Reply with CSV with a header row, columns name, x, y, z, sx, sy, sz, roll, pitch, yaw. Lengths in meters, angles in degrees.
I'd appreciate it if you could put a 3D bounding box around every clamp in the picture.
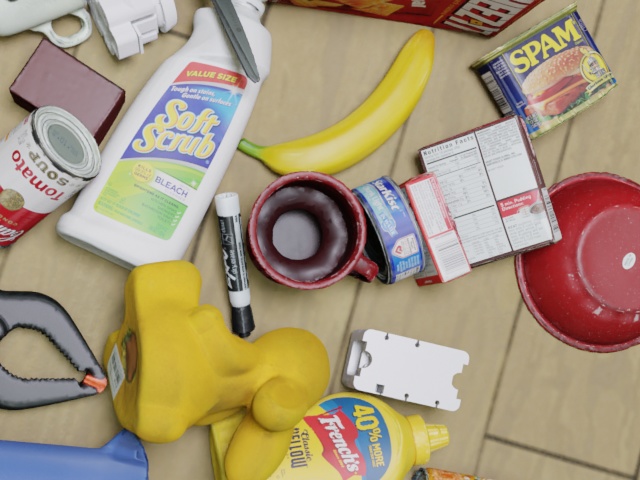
name,x,y,z,sx,sy,sz,roll,pitch,yaw
clamp,-0.262,0.063,0.836,0.210,0.036,0.164,19,80,-11

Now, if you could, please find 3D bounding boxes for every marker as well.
name,x,y,z,sx,sy,sz,roll,pitch,yaw
marker,-0.068,0.022,0.866,0.020,0.020,0.121,-10,107,-11

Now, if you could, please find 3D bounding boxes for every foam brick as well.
name,x,y,z,sx,sy,sz,roll,pitch,yaw
foam brick,-0.200,-0.115,0.854,0.078,0.053,0.051,33,80,-7

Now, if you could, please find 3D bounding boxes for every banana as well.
name,x,y,z,sx,sy,sz,roll,pitch,yaw
banana,0.030,-0.105,0.903,0.197,0.037,0.069,-32,93,-11

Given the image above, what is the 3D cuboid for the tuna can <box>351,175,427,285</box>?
name,x,y,z,sx,sy,sz,roll,pitch,yaw
tuna can,0.053,-0.007,0.874,0.033,0.086,0.086,-22,90,-10

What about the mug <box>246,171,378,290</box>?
name,x,y,z,sx,sy,sz,roll,pitch,yaw
mug,-0.006,0.001,0.865,0.117,0.081,0.093,27,81,-7

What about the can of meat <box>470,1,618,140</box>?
name,x,y,z,sx,sy,sz,roll,pitch,yaw
can of meat,0.196,-0.144,0.927,0.102,0.057,0.084,-31,94,-11

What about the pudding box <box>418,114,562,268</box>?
name,x,y,z,sx,sy,sz,roll,pitch,yaw
pudding box,0.143,-0.039,0.900,0.090,0.039,0.113,-18,87,20

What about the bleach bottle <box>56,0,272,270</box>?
name,x,y,z,sx,sy,sz,roll,pitch,yaw
bleach bottle,-0.114,-0.097,0.864,0.102,0.068,0.251,25,79,-10

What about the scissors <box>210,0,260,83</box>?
name,x,y,z,sx,sy,sz,roll,pitch,yaw
scissors,-0.102,-0.209,0.850,0.096,0.016,0.202,5,56,-21

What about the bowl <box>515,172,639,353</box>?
name,x,y,z,sx,sy,sz,roll,pitch,yaw
bowl,0.254,0.018,0.925,0.162,0.055,0.162,1,86,-10

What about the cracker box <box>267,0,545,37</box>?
name,x,y,z,sx,sy,sz,roll,pitch,yaw
cracker box,0.069,-0.225,0.855,0.213,0.164,0.072,7,86,-9

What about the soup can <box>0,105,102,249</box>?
name,x,y,z,sx,sy,sz,roll,pitch,yaw
soup can,-0.224,-0.048,0.814,0.102,0.068,0.068,-34,92,24

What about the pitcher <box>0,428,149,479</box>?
name,x,y,z,sx,sy,sz,roll,pitch,yaw
pitcher,-0.250,0.217,0.781,0.242,0.149,0.145,9,127,-6

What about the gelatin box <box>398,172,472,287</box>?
name,x,y,z,sx,sy,sz,roll,pitch,yaw
gelatin box,0.088,-0.008,0.887,0.030,0.073,0.089,-21,89,-12

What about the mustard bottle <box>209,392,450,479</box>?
name,x,y,z,sx,sy,sz,roll,pitch,yaw
mustard bottle,0.011,0.172,0.859,0.191,0.058,0.096,-7,55,-12
